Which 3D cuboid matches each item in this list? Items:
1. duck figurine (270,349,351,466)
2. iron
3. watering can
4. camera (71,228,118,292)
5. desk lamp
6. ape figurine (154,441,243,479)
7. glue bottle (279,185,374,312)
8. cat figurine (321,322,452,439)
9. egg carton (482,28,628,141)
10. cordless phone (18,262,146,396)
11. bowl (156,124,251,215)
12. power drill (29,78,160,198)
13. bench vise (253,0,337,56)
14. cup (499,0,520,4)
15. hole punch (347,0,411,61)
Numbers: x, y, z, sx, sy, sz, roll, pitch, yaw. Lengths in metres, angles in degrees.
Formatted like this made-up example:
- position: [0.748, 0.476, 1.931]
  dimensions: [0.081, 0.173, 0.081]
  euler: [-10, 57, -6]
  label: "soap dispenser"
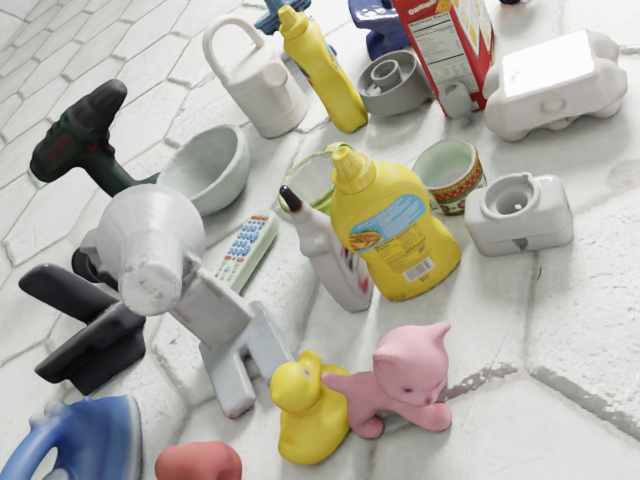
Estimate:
- position: [-0.017, 0.155, 0.548]
  dimensions: [0.077, 0.086, 0.105]
  euler: [5, 58, 39]
  label: "duck figurine"
- position: [-0.281, 0.261, 0.606]
  dimensions: [0.118, 0.142, 0.258]
  euler: [-18, 46, 23]
  label: "iron"
- position: [-0.101, -0.261, 0.891]
  dimensions: [0.172, 0.195, 0.101]
  euler: [6, 59, 39]
  label: "watering can"
- position: [-0.318, 0.011, 0.884]
  dimensions: [0.136, 0.101, 0.143]
  euler: [-7, 51, 32]
  label: "camera"
- position: [-0.144, 0.056, 0.630]
  dimensions: [0.118, 0.214, 0.202]
  euler: [-39, 41, 1]
  label: "desk lamp"
- position: [-0.125, 0.227, 0.559]
  dimensions: [0.076, 0.092, 0.077]
  euler: [-39, 41, 1]
  label: "ape figurine"
- position: [0.005, 0.002, 0.598]
  dimensions: [0.037, 0.174, 0.078]
  euler: [-15, 47, 26]
  label: "glue bottle"
- position: [0.063, 0.117, 0.498]
  dimensions: [0.127, 0.118, 0.067]
  euler: [-17, 46, 24]
  label: "cat figurine"
- position: [0.258, -0.171, 0.643]
  dimensions: [0.150, 0.070, 0.107]
  euler: [-13, 48, 27]
  label: "egg carton"
- position: [-0.332, 0.108, 0.745]
  dimensions: [0.147, 0.186, 0.094]
  euler: [-40, 41, 1]
  label: "cordless phone"
- position: [-0.167, -0.096, 0.886]
  dimensions: [0.167, 0.075, 0.167]
  euler: [-20, 45, 22]
  label: "bowl"
- position: [-0.355, -0.141, 0.962]
  dimensions: [0.229, 0.209, 0.075]
  euler: [-27, 43, 15]
  label: "power drill"
- position: [-0.056, -0.403, 0.963]
  dimensions: [0.121, 0.220, 0.206]
  euler: [-46, 42, -7]
  label: "bench vise"
- position: [0.265, -0.374, 0.796]
  dimensions: [0.091, 0.095, 0.117]
  euler: [-19, 45, 23]
  label: "cup"
- position: [0.103, -0.353, 0.900]
  dimensions: [0.101, 0.091, 0.108]
  euler: [-25, 43, 17]
  label: "hole punch"
